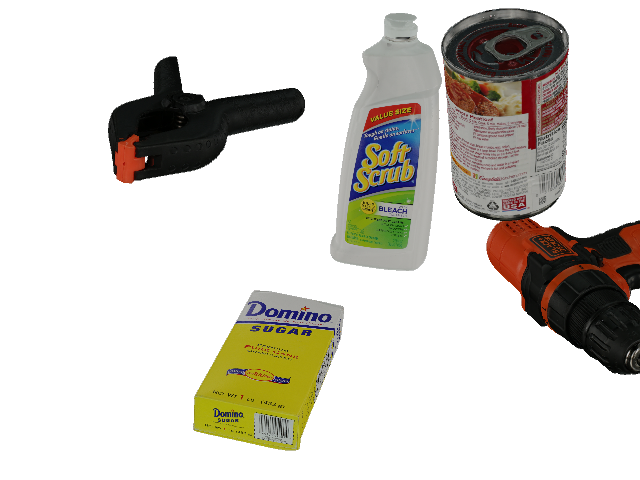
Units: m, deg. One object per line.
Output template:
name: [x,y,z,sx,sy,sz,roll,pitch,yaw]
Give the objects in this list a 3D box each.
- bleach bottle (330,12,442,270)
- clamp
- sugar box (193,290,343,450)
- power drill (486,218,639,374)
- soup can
bleach bottle: [0.064,-0.096,1.044,0.103,0.251,0.068,8,28,13]
clamp: [-0.101,-0.088,0.746,0.120,0.039,0.171,16,28,26]
sugar box: [-0.042,0.110,0.956,0.093,0.048,0.176,10,33,9]
power drill: [0.232,0.023,0.740,0.187,0.057,0.184,-9,28,-15]
soup can: [0.106,-0.070,0.605,0.068,0.102,0.068,-6,42,5]
